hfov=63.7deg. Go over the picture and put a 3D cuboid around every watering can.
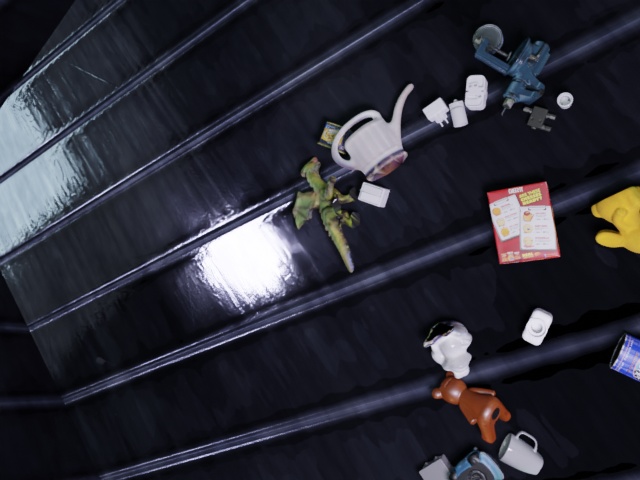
[{"bbox_3d":[0.203,-0.334,1.664,0.346,0.103,0.226,-35,77,10],"label":"watering can"}]

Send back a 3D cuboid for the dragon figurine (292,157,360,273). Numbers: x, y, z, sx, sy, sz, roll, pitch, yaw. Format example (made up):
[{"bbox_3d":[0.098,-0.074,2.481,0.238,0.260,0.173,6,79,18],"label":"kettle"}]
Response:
[{"bbox_3d":[0.005,-0.089,1.775,0.241,0.122,0.412,-7,84,43],"label":"dragon figurine"}]

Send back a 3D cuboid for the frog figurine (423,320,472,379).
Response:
[{"bbox_3d":[0.405,0.329,1.560,0.137,0.124,0.158,-40,100,9],"label":"frog figurine"}]
